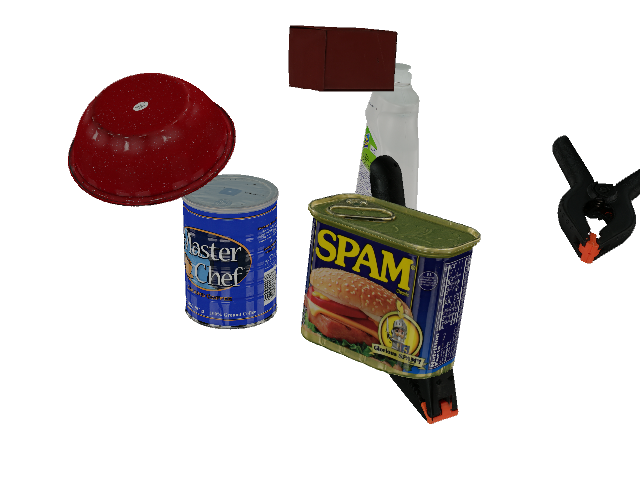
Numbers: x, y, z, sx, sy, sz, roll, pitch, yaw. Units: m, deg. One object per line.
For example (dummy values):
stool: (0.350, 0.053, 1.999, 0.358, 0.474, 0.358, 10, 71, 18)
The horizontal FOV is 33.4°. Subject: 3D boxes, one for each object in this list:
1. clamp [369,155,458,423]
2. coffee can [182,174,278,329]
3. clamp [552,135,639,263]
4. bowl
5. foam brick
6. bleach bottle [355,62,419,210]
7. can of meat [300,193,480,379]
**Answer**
clamp: (0.062, 0.044, 0.871, 0.036, 0.210, 0.165, -15, -25, -23)
coffee can: (-0.097, 0.011, 1.156, 0.103, 0.140, 0.103, 1, 23, -1)
clamp: (0.284, -0.048, 1.121, 0.120, 0.039, 0.171, 17, 45, 20)
bowl: (-0.162, -0.107, 0.995, 0.162, 0.162, 0.055, 0, -42, 7)
foam brick: (0.019, -0.152, 0.895, 0.078, 0.051, 0.053, -6, 16, -35)
bleach bottle: (0.079, -0.075, 1.225, 0.068, 0.251, 0.103, -2, 23, -18)
can of meat: (0.038, 0.026, 0.635, 0.102, 0.084, 0.057, 20, 23, 34)
